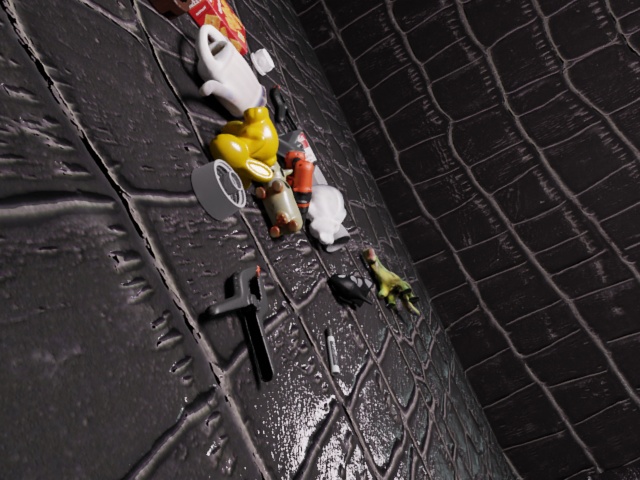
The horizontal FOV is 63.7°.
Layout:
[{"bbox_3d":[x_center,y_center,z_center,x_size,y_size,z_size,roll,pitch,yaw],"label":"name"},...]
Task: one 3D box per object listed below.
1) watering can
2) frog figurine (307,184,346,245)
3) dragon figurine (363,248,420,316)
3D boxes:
[{"bbox_3d":[-0.213,-0.358,1.181,0.220,0.103,0.356,51,20,-42],"label":"watering can"},{"bbox_3d":[0.004,-0.072,1.431,0.137,0.120,0.163,19,47,-24],"label":"frog figurine"},{"bbox_3d":[0.266,0.145,1.978,0.403,0.121,0.248,46,15,-53],"label":"dragon figurine"}]
